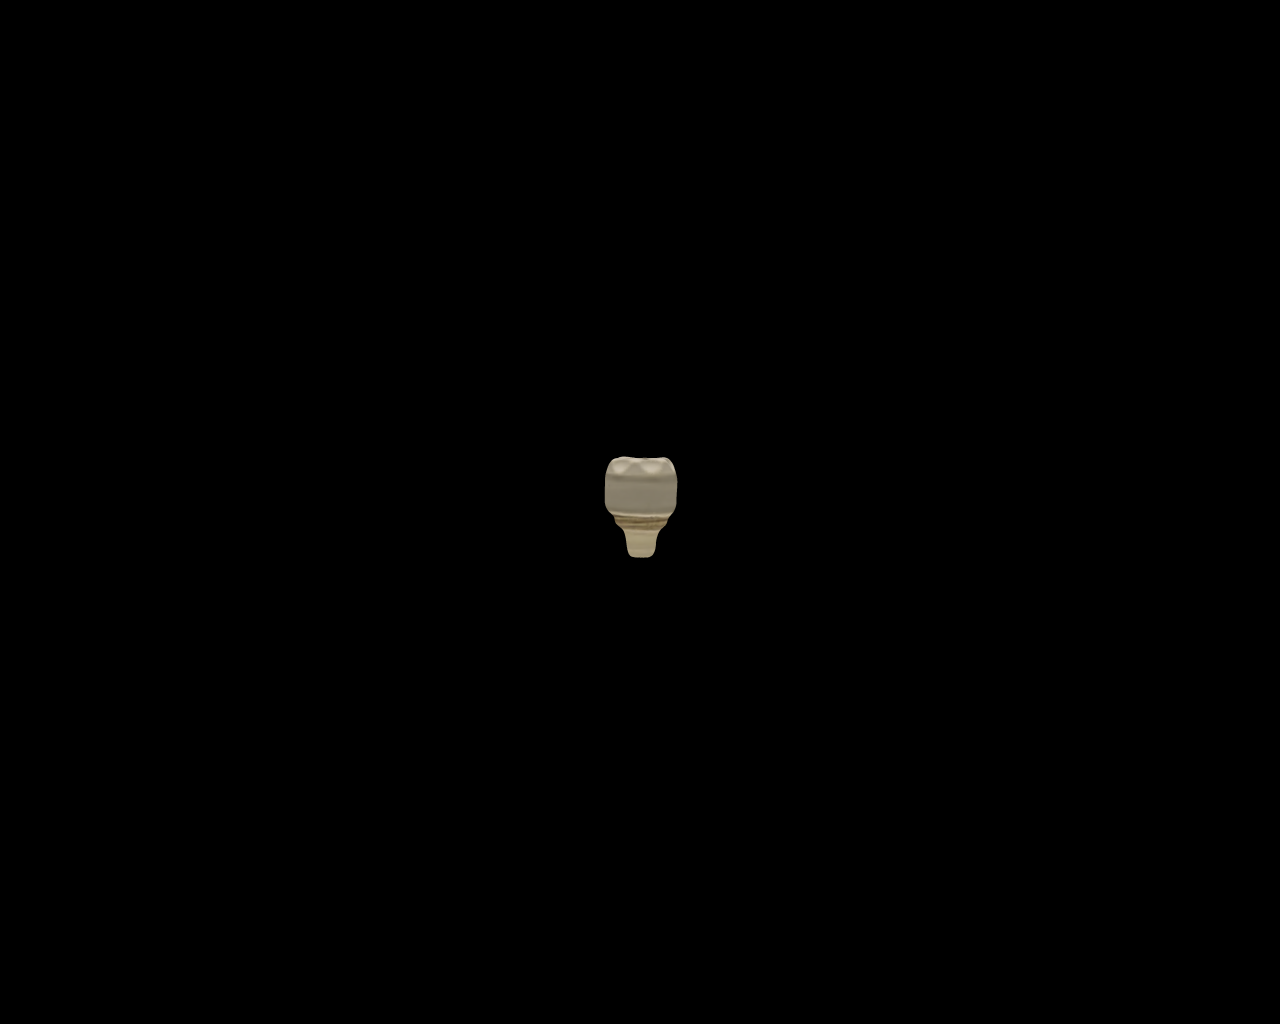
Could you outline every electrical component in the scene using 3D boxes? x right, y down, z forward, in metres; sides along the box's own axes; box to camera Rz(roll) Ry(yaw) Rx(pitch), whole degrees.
[{"bbox_3d":[0.001,-0.003,0.650,0.043,0.062,0.043,0,5,0],"label":"electrical component"}]
